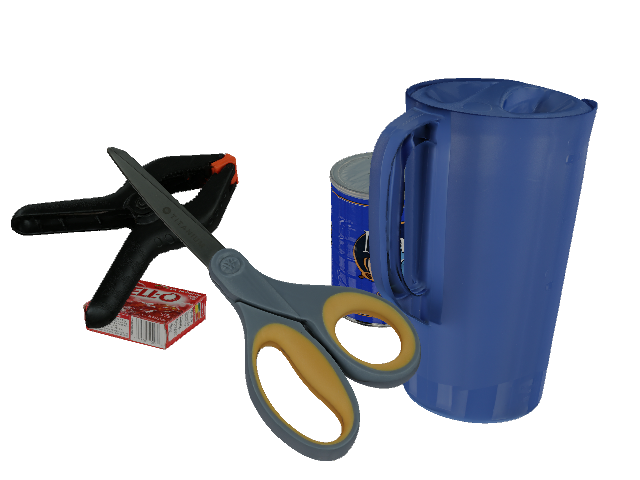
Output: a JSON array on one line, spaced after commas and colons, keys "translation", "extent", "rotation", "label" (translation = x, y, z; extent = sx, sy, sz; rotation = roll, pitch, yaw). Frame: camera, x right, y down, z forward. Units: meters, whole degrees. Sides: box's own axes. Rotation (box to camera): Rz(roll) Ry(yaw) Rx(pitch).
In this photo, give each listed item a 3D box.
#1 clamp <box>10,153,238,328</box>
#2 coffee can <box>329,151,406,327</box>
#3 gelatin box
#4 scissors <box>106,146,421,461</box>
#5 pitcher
[{"translation": [-0.141, -0.020, 0.798], "extent": [0.171, 0.120, 0.039], "rotation": [-39, -20, -28], "label": "clamp"}, {"translation": [0.060, -0.002, 1.030], "extent": [0.103, 0.140, 0.103], "rotation": [-1, 27, 0], "label": "coffee can"}, {"translation": [-0.161, 0.065, 0.986], "extent": [0.089, 0.030, 0.073], "rotation": [11, 22, 22], "label": "gelatin box"}, {"translation": [-0.024, 0.014, 0.532], "extent": [0.096, 0.202, 0.016], "rotation": [-21, -27, -20], "label": "scissors"}, {"translation": [0.112, 0.008, 0.780], "extent": [0.149, 0.243, 0.145], "rotation": [5, 19, 8], "label": "pitcher"}]
